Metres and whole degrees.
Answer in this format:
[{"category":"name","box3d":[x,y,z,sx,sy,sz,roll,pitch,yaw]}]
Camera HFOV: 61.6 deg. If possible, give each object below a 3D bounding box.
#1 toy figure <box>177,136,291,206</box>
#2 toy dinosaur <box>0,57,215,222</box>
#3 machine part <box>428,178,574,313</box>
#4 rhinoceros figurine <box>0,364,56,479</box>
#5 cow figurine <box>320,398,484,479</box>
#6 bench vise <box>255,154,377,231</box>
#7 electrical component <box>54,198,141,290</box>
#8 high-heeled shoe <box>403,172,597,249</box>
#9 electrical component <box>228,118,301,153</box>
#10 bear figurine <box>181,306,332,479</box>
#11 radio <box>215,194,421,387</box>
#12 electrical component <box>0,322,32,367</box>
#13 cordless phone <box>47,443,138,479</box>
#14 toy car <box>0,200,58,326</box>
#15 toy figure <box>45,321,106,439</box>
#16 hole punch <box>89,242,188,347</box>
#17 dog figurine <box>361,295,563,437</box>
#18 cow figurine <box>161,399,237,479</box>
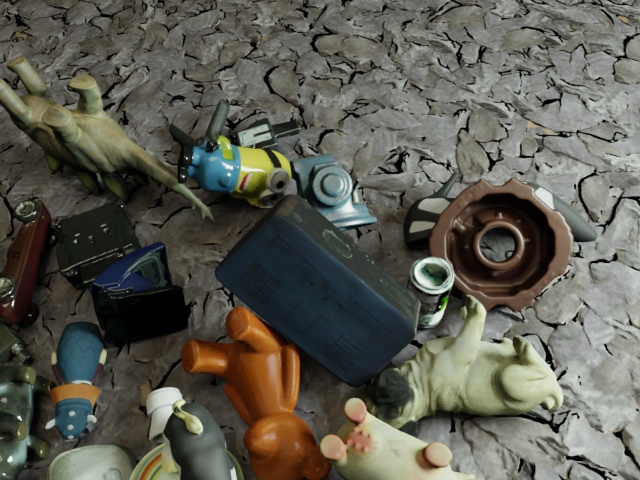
[{"category":"toy figure","box3d":[-0.128,-0.111,0.833,0.180,0.082,0.089,8,65,-25]},{"category":"toy dinosaur","box3d":[-0.369,-0.160,0.859,0.472,0.198,0.105,28,63,20]},{"category":"machine part","box3d":[0.235,0.006,0.714,0.179,0.056,0.179,0,91,11]},{"category":"rhinoceros figurine","box3d":[-0.404,0.246,0.668,0.112,0.073,0.190,-4,56,2]},{"category":"cow figurine","box3d":[0.102,0.255,0.569,0.195,0.127,0.085,21,62,21]},{"category":"bench vise","box3d":[0.009,-0.004,0.746,0.129,0.224,0.240,-10,87,-20]},{"category":"electrical component","box3d":[-0.338,0.013,0.826,0.115,0.058,0.134,-24,57,-7]},{"category":"high-heeled shoe","box3d":[0.247,-0.012,0.762,0.249,0.086,0.145,25,70,23]},{"category":"electrical component","box3d":[-0.092,-0.170,0.923,0.119,0.047,0.075,-20,57,-7]},{"category":"bear figurine","box3d":[-0.075,0.198,0.634,0.120,0.131,0.196,-34,49,22]},{"category":"radio","box3d":[0.002,0.061,0.646,0.229,0.131,0.073,39,28,-8]},{"category":"electrical component","box3d":[-0.466,0.153,0.754,0.078,0.045,0.102,-40,61,-17]},{"category":"cordless phone","box3d":[-0.259,0.280,0.562,0.089,0.184,0.147,-25,57,-4]},{"category":"toy car","box3d":[-0.446,0.031,0.807,0.053,0.089,0.202,-4,57,-1]},{"category":"toy figure","box3d":[-0.319,0.185,0.709,0.064,0.057,0.154,-12,60,7]},{"category":"hole punch","box3d":[-0.248,0.073,0.735,0.116,0.142,0.092,-12,56,-18]},{"category":"dog figurine","box3d":[0.164,0.186,0.637,0.190,0.121,0.173,-46,59,-6]},{"category":"cow figurine","box3d":[-0.119,0.253,0.581,0.068,0.098,0.168,-15,38,-31]}]
